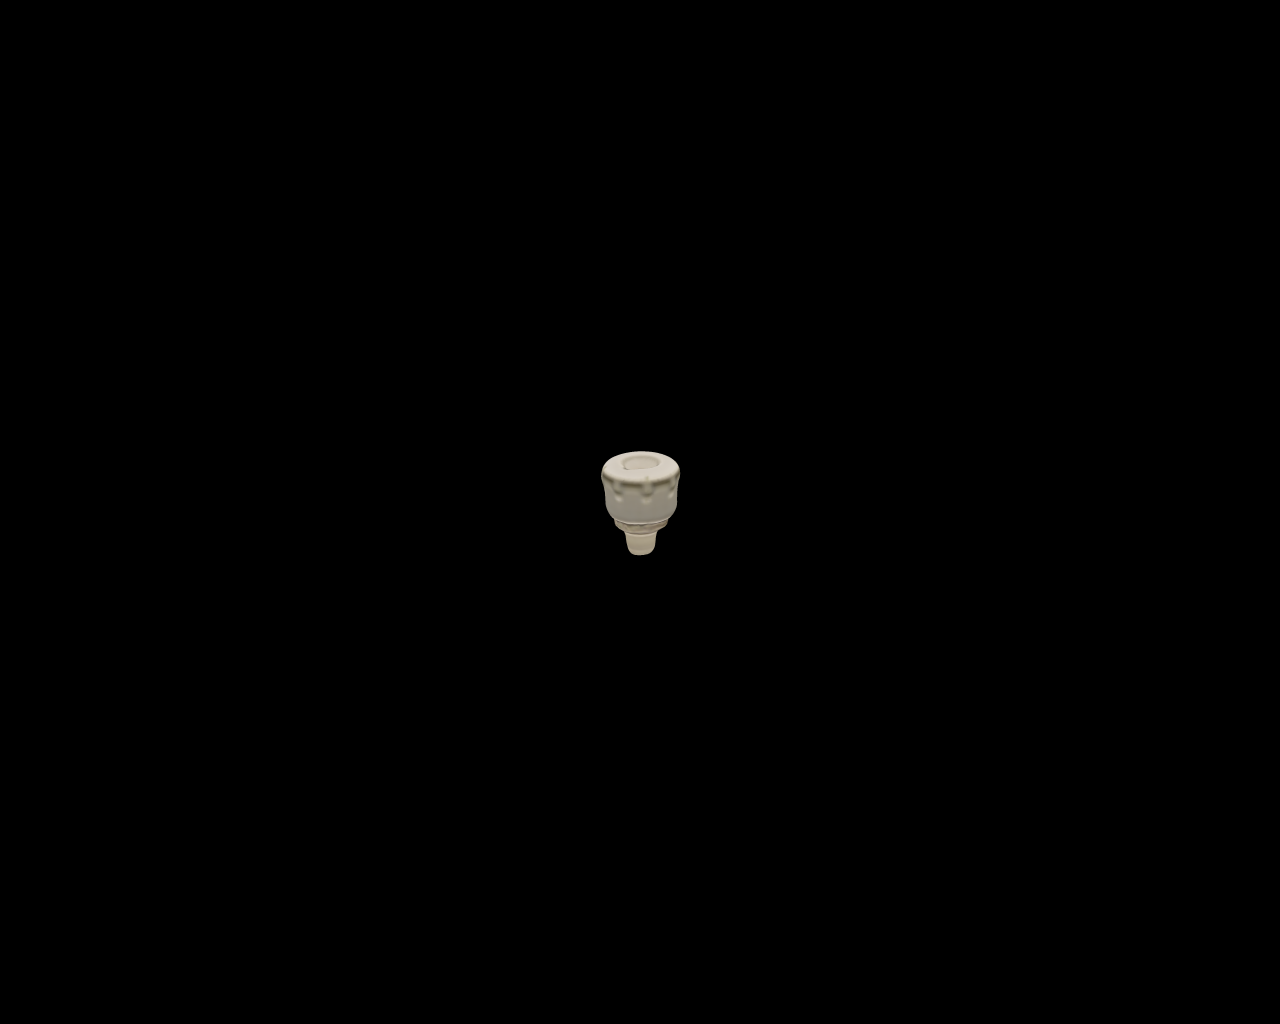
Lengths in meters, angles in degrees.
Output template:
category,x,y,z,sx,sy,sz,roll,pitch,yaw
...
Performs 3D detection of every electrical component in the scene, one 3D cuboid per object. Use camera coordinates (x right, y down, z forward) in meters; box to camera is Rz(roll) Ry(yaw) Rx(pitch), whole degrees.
category,x,y,z,sx,sy,sz,roll,pitch,yaw
electrical component,0.001,-0.003,0.650,0.048,0.062,0.048,0,24,0
